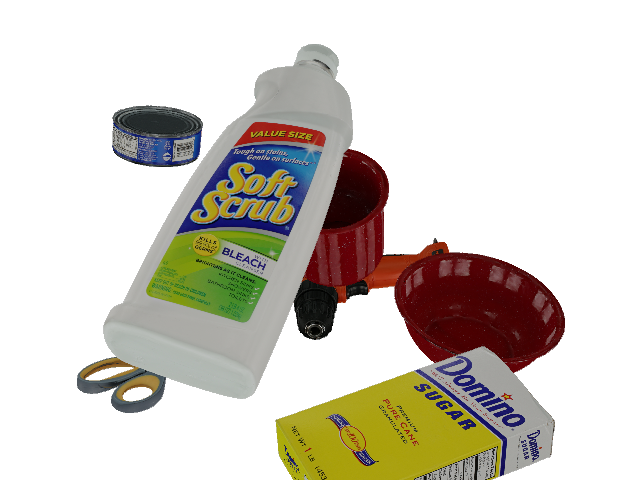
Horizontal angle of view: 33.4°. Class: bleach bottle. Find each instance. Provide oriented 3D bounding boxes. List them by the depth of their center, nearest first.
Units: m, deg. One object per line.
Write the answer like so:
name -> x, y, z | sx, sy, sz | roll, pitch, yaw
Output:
bleach bottle -> -0.046, -0.028, 0.697 | 0.102, 0.250, 0.068 | 18, -28, 4

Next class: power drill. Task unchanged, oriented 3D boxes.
power drill -> 0.061, 0.054, 1.234 | 0.187, 0.057, 0.184 | -1, 28, 1

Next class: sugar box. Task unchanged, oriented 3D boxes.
sugar box -> 0.067, 0.140, 0.758 | 0.176, 0.048, 0.093 | -20, 39, -17

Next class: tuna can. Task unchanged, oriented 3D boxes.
tuna can -> -0.157, -0.100, 1.026 | 0.086, 0.034, 0.086 | 6, 24, -3

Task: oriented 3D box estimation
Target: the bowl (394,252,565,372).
bowl -> 0.145, 0.080, 1.009 | 0.162, 0.055, 0.162 | 6, 35, -4

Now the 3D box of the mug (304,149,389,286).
mug -> 0.000, -0.012, 0.880 | 0.117, 0.093, 0.081 | -17, -39, -8

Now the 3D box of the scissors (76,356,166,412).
scissors -> -0.146, 0.130, 1.092 | 0.201, 0.016, 0.096 | -12, 31, -28
